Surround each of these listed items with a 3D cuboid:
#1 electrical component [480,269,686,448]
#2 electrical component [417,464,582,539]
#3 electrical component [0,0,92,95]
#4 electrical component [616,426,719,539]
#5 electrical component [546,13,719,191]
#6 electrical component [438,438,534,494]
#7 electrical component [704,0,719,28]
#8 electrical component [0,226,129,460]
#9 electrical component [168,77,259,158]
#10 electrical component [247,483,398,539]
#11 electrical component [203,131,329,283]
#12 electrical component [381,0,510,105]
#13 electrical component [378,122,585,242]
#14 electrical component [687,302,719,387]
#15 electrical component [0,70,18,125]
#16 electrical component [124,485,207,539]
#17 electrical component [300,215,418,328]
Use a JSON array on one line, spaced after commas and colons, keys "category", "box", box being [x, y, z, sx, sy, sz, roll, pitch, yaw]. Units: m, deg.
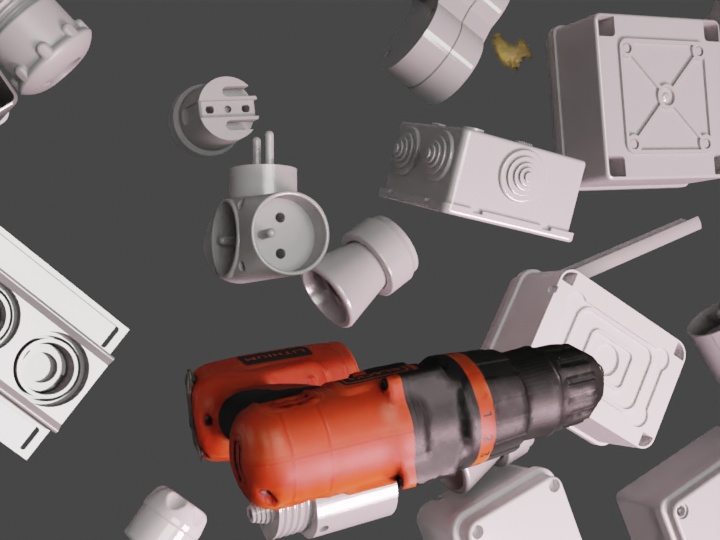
[{"category": "electrical component", "box": [0.139, 0.056, 0.681, 0.113, 0.057, 0.078, 32, 74, -22]}, {"category": "electrical component", "box": [0.094, 0.182, 0.652, 0.078, 0.057, 0.113, -24, 98, -26]}, {"category": "electrical component", "box": [-0.171, -0.123, 0.543, 0.062, 0.048, 0.048, 47, 69, -10]}, {"category": "electrical component", "box": [0.243, 0.177, 0.728, 0.109, 0.056, 0.108, -26, 99, -25]}, {"category": "electrical component", "box": [0.184, -0.110, 0.713, 0.109, 0.056, 0.108, -4, 89, -27]}, {"category": "electrical component", "box": [0.072, 0.103, 0.652, 0.055, 0.045, 0.045, -27, 99, -25]}, {"category": "electrical component", "box": [0.318, -0.141, 0.779, 0.150, 0.062, 0.089, 25, 76, -23]}, {"category": "electrical component", "box": [-0.186, 0.022, 0.517, 0.121, 0.063, 0.078, 42, 70, -19]}, {"category": "electrical component", "box": [-0.079, -0.084, 0.585, 0.040, 0.046, 0.040, 2, 87, -26]}, {"category": "electrical component", "box": [-0.024, 0.127, 0.603, 0.081, 0.043, 0.043, -10, 92, -27]}, {"category": "electrical component", "box": [-0.053, -0.034, 0.579, 0.044, 0.077, 0.079, 1, 86, -26]}, {"category": "electrical component", "box": [0.049, -0.176, 0.651, 0.074, 0.052, 0.138, 34, 72, -21]}, {"category": "electrical component", "box": [0.071, -0.054, 0.631, 0.100, 0.100, 0.048, 11, 95, -25]}, {"category": "electrical component", "box": [0.268, 0.066, 0.753, 0.043, 0.043, 0.081, -39, 104, -23]}, {"category": "electrical component", "box": [-0.237, -0.093, 0.501, 0.109, 0.056, 0.108, -38, 104, -23]}, {"category": "electrical component", "box": [-0.110, 0.146, 0.565, 0.035, 0.035, 0.061, 41, 74, -19]}, {"category": "electrical component", "box": [0.000, 0.000, 0.622, 0.055, 0.045, 0.045, -37, 104, -24]}]
